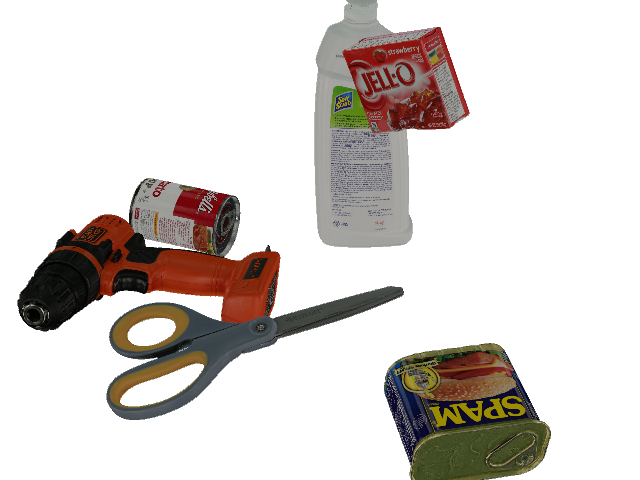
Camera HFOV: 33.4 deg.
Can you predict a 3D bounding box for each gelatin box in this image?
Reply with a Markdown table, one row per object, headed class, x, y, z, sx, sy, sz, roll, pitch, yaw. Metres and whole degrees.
| class | x | y | z | sx | sy | sz | roll | pitch | yaw |
| --- | --- | --- | --- | --- | --- | --- | --- | --- | --- |
| gelatin box | 0.065 | -0.123 | 0.831 | 0.030 | 0.073 | 0.089 | -36 | 25 | -34 |

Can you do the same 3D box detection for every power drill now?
| class | x | y | z | sx | sy | sz | roll | pitch | yaw |
| --- | --- | --- | --- | --- | --- | --- | --- | --- | --- |
| power drill | -0.135 | 0.037 | 0.876 | 0.187 | 0.057 | 0.184 | 12 | 23 | 5 |

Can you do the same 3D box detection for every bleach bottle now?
| class | x | y | z | sx | sy | sz | roll | pitch | yaw |
| --- | --- | --- | --- | --- | --- | --- | --- | --- | --- |
| bleach bottle | 0.045 | -0.115 | 1.048 | 0.102 | 0.251 | 0.068 | -2 | 31 | -3 |

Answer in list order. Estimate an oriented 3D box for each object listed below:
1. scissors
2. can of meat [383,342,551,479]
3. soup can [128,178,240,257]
| class | x | y | z | sx | sy | sz | roll | pitch | yaw |
| --- | --- | --- | --- | --- | --- | --- | --- | --- | --- |
| scissors | -0.054 | 0.052 | 0.709 | 0.201 | 0.016 | 0.096 | -28 | 48 | -14 |
| can of meat | 0.104 | 0.125 | 0.779 | 0.102 | 0.057 | 0.084 | -6 | 40 | -12 |
| soup can | -0.146 | -0.025 | 1.149 | 0.102 | 0.068 | 0.068 | 13 | 3 | 15 |
